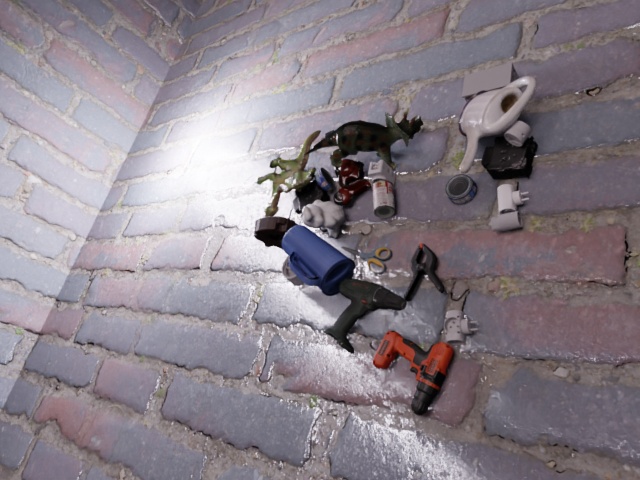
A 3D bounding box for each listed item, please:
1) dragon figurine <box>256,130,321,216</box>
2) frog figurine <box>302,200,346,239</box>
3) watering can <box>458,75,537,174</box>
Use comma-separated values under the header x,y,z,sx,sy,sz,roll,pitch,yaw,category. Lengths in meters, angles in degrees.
x,y,z,sx,sy,sz,roll,pitch,yaw,category
-0.085,-0.241,1.886,0.412,0.120,0.245,-51,36,-6,dragon figurine
0.005,-0.085,1.695,0.122,0.157,0.140,-39,44,12,frog figurine
0.462,-0.328,1.452,0.348,0.103,0.226,-49,16,-3,watering can
